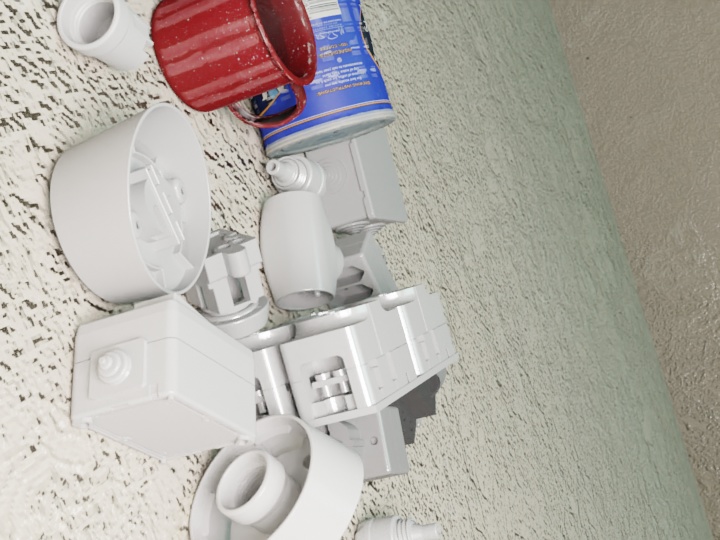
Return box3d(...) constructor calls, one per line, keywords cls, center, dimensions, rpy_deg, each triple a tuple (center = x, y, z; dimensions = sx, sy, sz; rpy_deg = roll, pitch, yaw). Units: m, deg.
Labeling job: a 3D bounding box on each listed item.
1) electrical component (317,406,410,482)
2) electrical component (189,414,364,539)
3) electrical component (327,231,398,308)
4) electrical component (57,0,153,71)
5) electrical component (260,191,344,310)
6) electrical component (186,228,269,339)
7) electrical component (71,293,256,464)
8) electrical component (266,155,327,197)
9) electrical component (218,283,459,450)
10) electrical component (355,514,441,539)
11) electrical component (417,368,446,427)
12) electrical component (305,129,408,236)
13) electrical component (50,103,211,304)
box3d(cls="electrical component", center=(-0.013, 0.120, 0.727), dimensions=(0.077, 0.066, 0.047), rpy_deg=(21, 55, -65))
box3d(cls="electrical component", center=(-0.044, 0.131, 0.595), dimensions=(0.064, 0.099, 0.099), rpy_deg=(43, 34, -32))
box3d(cls="electrical component", center=(0.000, 0.000, 0.876), dimensions=(0.076, 0.047, 0.065), rpy_deg=(-72, 141, -56))
box3d(cls="electrical component", center=(-0.145, -0.138, 0.619), dimensions=(0.046, 0.040, 0.040), rpy_deg=(27, 50, -71))
box3d(cls="electrical component", center=(-0.037, -0.009, 0.793), dimensions=(0.079, 0.043, 0.077), rpy_deg=(32, 46, -61))
box3d(cls="electrical component", center=(-0.082, 0.010, 0.646), dimensions=(0.048, 0.066, 0.055), rpy_deg=(-25, 113, -31))
box3d(cls="electrical component", center=(-0.103, 0.053, 0.552), dimensions=(0.096, 0.062, 0.061), rpy_deg=(43, 36, -54))
box3d(cls="electrical component", center=(-0.051, -0.071, 0.816), dimensions=(0.061, 0.035, 0.035), rpy_deg=(19, 58, -63))
box3d(cls="electrical component", center=(-0.014, 0.057, 0.713), dimensions=(0.186, 0.105, 0.060), rpy_deg=(-15, 89, -70))
box3d(cls="electrical component", center=(0.029, 0.195, 0.786), dimensions=(0.035, 0.061, 0.035), rpy_deg=(-16, 90, -70))
box3d(cls="electrical component", center=(0.041, 0.094, 0.917), dimensions=(0.077, 0.044, 0.079), rpy_deg=(41, 38, -55))
box3d(cls="electrical component", center=(-0.005, -0.078, 0.920), dimensions=(0.100, 0.048, 0.099), rpy_deg=(-1, 75, -69))
box3d(cls="electrical component", center=(-0.116, -0.032, 0.576), dimensions=(0.099, 0.064, 0.099), rpy_deg=(-16, 90, -70))
